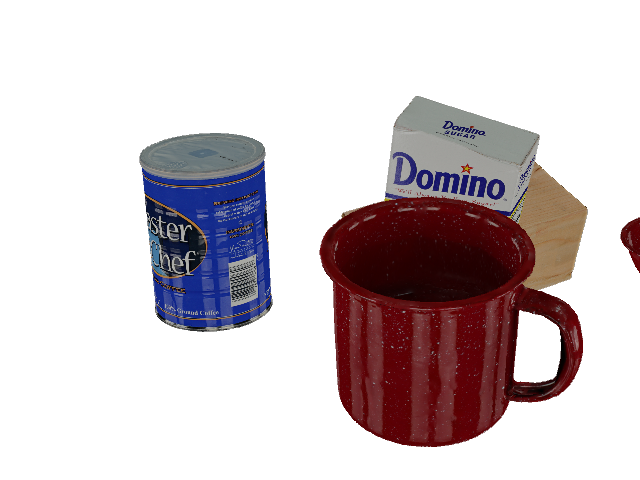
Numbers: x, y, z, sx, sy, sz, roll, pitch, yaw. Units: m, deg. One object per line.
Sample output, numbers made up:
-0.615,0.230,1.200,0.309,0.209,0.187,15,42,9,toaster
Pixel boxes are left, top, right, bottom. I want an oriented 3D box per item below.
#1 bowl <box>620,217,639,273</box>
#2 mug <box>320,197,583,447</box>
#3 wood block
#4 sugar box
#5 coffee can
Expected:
0.404,0.022,1.148,0.162,0.055,0.162,-2,24,1,bowl
0.058,0.040,0.476,0.117,0.081,0.093,11,33,21,mug
0.128,0.007,0.979,0.205,0.090,0.091,-17,43,-22,wood block
0.091,-0.008,0.759,0.093,0.176,0.048,20,46,19,sugar box
-0.094,-0.009,0.897,0.103,0.140,0.103,-2,23,1,coffee can
